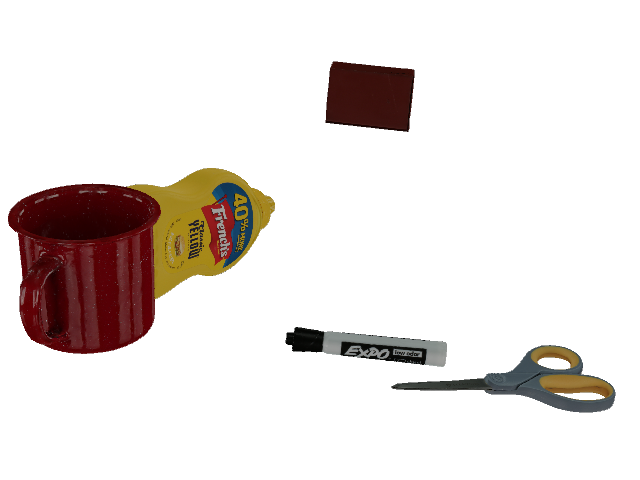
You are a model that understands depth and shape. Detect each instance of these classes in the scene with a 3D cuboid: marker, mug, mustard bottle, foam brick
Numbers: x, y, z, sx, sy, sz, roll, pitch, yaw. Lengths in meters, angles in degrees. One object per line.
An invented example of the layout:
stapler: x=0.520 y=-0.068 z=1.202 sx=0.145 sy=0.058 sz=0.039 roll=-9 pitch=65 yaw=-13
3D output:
marker: x=0.034 y=0.080 z=0.805 sx=0.121 sy=0.020 sz=0.020 roll=6 pitch=0 yaw=1
mug: x=-0.150 y=0.023 z=0.665 sx=0.093 sy=0.081 sz=0.117 roll=8 pitch=25 yaw=13
mustard bottle: x=-0.106 y=-0.013 z=0.941 sx=0.058 sy=0.096 sz=0.191 roll=14 pitch=21 yaw=34
foam brick: x=0.045 y=-0.132 z=0.975 sx=0.078 sy=0.051 sz=0.053 roll=7 pitch=17 yaw=5

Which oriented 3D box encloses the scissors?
scissors: x=0.161 y=0.117 z=0.951 sx=0.201 sy=0.016 sz=0.096 roll=8 pitch=27 yaw=-3
